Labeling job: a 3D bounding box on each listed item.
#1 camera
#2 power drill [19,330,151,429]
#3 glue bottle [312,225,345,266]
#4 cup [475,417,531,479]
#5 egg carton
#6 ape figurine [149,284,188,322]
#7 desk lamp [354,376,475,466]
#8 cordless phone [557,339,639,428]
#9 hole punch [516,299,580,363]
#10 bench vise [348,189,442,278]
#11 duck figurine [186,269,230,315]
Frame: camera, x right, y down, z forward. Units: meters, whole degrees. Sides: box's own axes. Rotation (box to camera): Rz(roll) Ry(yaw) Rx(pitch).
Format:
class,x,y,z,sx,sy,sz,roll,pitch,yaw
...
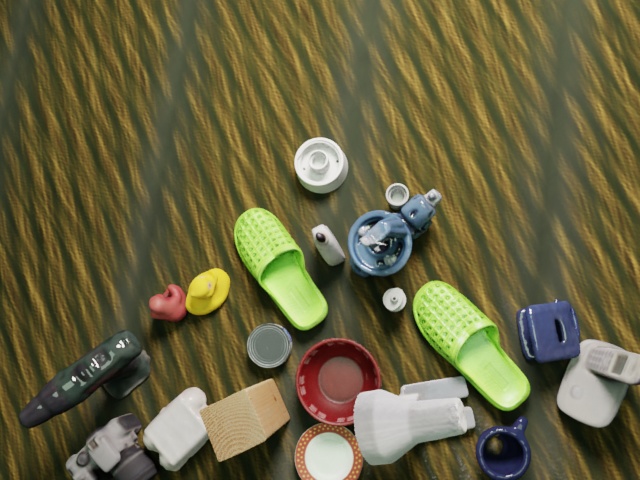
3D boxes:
class,x,y,z,sx,sy,sz,roll,pitch,yaw
camera,-0.393,0.430,1.098,0.143,0.101,0.136,-45,78,-1
power drill,-0.414,0.259,1.072,0.229,0.208,0.075,-41,78,0
glue bottle,0.010,0.004,1.072,0.037,0.173,0.078,-28,78,3
cup,0.324,0.359,1.015,0.091,0.095,0.118,32,87,11
egg carton,-0.265,0.364,1.107,0.107,0.069,0.150,44,89,12
ape figurine,-0.308,0.129,1.137,0.078,0.092,0.076,-36,78,1
desk lamp,0.167,0.302,0.984,0.203,0.213,0.118,-13,80,6
cordless phone,0.481,0.246,0.965,0.094,0.185,0.148,21,85,11
hole punch,0.417,0.163,1.034,0.101,0.091,0.109,-10,80,6
bench vise,0.126,-0.028,1.037,0.121,0.220,0.207,31,87,11
duck figurine,-0.232,0.101,1.134,0.077,0.086,0.104,39,88,12
